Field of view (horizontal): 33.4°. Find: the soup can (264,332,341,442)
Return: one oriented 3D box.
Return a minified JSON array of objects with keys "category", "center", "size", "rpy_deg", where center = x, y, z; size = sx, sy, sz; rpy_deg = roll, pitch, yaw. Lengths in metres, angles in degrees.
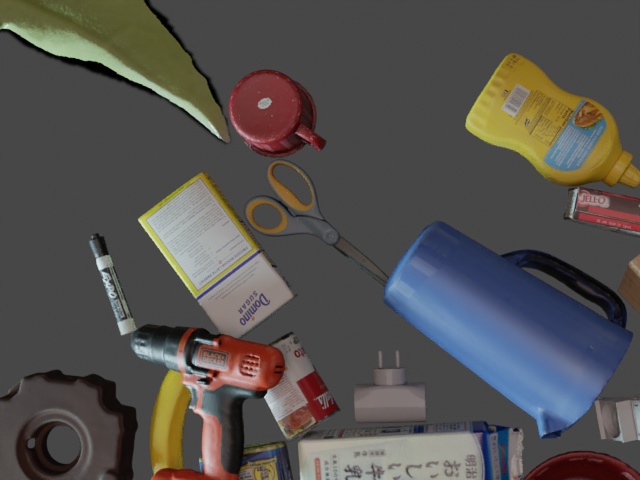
[{"category":"soup can","center":[-0.032,0.160,1.169],"size":[0.068,0.068,0.102],"rpy_deg":[-32,84,5]}]

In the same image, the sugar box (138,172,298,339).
[{"category":"sugar box","center":[-0.114,0.020,1.196],"size":[0.093,0.048,0.176],"rpy_deg":[-36,87,5]}]

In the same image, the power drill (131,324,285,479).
[{"category":"power drill","center":[-0.134,0.188,1.138],"size":[0.185,0.057,0.187],"rpy_deg":[8,89,27]}]

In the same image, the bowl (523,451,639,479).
[{"category":"bowl","center":[0.278,0.300,1.129],"size":[0.162,0.055,0.162],"rpy_deg":[0,88,7]}]

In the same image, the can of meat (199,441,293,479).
[{"category":"can of meat","center":[-0.078,0.271,1.176],"size":[0.102,0.057,0.084],"rpy_deg":[-11,84,6]}]

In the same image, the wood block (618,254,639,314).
[{"category":"wood block","center":[0.409,0.085,1.069],"size":[0.090,0.090,0.206],"rpy_deg":[-37,67,-9]}]

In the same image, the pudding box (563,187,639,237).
[{"category":"pudding box","center":[0.304,-0.029,1.109],"size":[0.090,0.113,0.039],"rpy_deg":[13,92,7]}]

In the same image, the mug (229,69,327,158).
[{"category":"mug","center":[-0.044,-0.134,1.174],"size":[0.117,0.081,0.093],"rpy_deg":[36,92,7]}]

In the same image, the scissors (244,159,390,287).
[{"category":"scissors","center":[-0.008,0.001,1.197],"size":[0.096,0.016,0.202],"rpy_deg":[-36,84,6]}]

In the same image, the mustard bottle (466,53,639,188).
[{"category":"mustard bottle","center":[0.260,-0.113,1.145],"size":[0.192,0.058,0.096],"rpy_deg":[33,87,8]}]

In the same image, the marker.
[{"category":"marker","center":[-0.239,0.050,1.224],"size":[0.020,0.020,0.121],"rpy_deg":[-21,85,6]}]

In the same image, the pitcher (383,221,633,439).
[{"category":"pitcher","center":[0.197,0.080,1.121],"size":[0.243,0.149,0.145],"rpy_deg":[35,108,10]}]

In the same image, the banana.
[{"category":"banana","center":[-0.155,0.200,1.198],"size":[0.070,0.037,0.198],"rpy_deg":[20,91,10]}]
